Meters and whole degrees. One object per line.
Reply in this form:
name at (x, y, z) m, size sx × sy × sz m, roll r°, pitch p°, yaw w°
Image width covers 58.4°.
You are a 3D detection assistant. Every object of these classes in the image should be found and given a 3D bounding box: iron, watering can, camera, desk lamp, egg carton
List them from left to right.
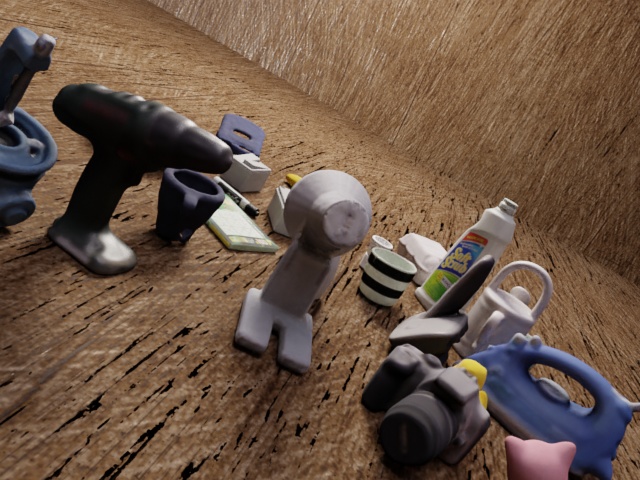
desk lamp at (-0.008, 0.023, 0.734) m, size 0.118 × 0.213 × 0.203 m, roll 26°, pitch 19°, yaw -11°
camera at (0.117, 0.190, 0.662) m, size 0.142 × 0.100 × 0.137 m, roll 39°, pitch 21°, yaw 25°
egg carton at (0.230, 0.046, 1.232) m, size 0.107 × 0.069 × 0.150 m, roll 20°, pitch 21°, yaw -26°
watering can at (0.317, 0.120, 0.982) m, size 0.101 × 0.194 × 0.173 m, roll 30°, pitch 19°, yaw 1°
iron at (0.333, 0.219, 0.839) m, size 0.257 × 0.141 × 0.119 m, roll 38°, pitch 21°, yaw 22°

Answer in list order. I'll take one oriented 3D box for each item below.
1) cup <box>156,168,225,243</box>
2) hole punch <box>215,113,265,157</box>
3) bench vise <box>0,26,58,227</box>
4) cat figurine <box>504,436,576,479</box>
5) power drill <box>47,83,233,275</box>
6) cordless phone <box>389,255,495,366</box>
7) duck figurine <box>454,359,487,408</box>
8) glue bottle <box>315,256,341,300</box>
cup at (-0.192, -0.038, 0.805) m, size 0.092 × 0.095 × 0.117 m, roll 23°, pitch 20°, yaw -18°
hole punch at (-0.180, -0.220, 1.283) m, size 0.109 × 0.091 × 0.101 m, roll 23°, pitch 20°, yaw -18°
bench vise at (-0.377, -0.151, 0.635) m, size 0.207 × 0.219 × 0.122 m, roll 31°, pitch 19°, yaw 5°
cat figurine at (0.243, 0.272, 0.611) m, size 0.127 × 0.117 × 0.067 m, roll 42°, pitch 23°, yaw 31°
power drill at (-0.226, -0.070, 0.665) m, size 0.229 × 0.208 × 0.076 m, roll 34°, pitch 20°, yaw 13°
cordless phone at (0.193, 0.101, 0.868) m, size 0.094 × 0.185 × 0.148 m, roll 34°, pitch 20°, yaw 13°
duck figurine at (0.191, 0.200, 0.767) m, size 0.105 × 0.086 × 0.077 m, roll 18°, pitch 22°, yaw -30°
glue bottle at (0.008, 0.003, 0.867) m, size 0.078 × 0.173 × 0.037 m, roll 36°, pitch 20°, yaw 17°
